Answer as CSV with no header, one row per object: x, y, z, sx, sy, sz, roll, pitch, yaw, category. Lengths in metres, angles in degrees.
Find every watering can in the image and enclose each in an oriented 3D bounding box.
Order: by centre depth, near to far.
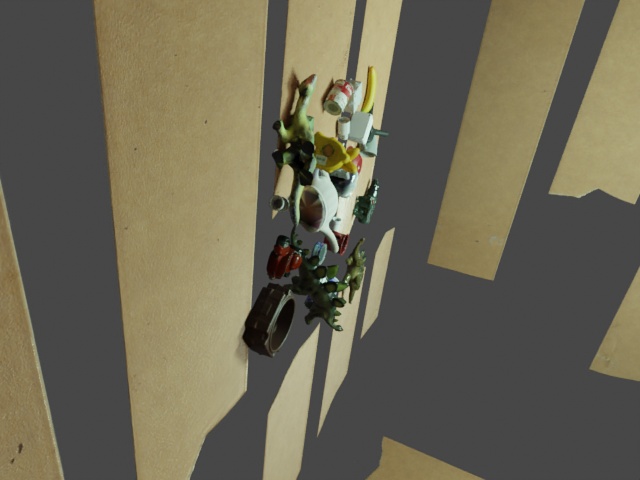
0.005,-0.087,1.728,0.228,0.104,0.343,-43,127,-62,watering can

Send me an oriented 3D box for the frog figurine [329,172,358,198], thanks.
0.099,-0.223,1.949,0.158,0.122,0.139,27,61,-62,frog figurine

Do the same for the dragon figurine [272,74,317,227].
-0.045,-0.265,1.466,0.248,0.122,0.401,-66,164,-53,dragon figurine
